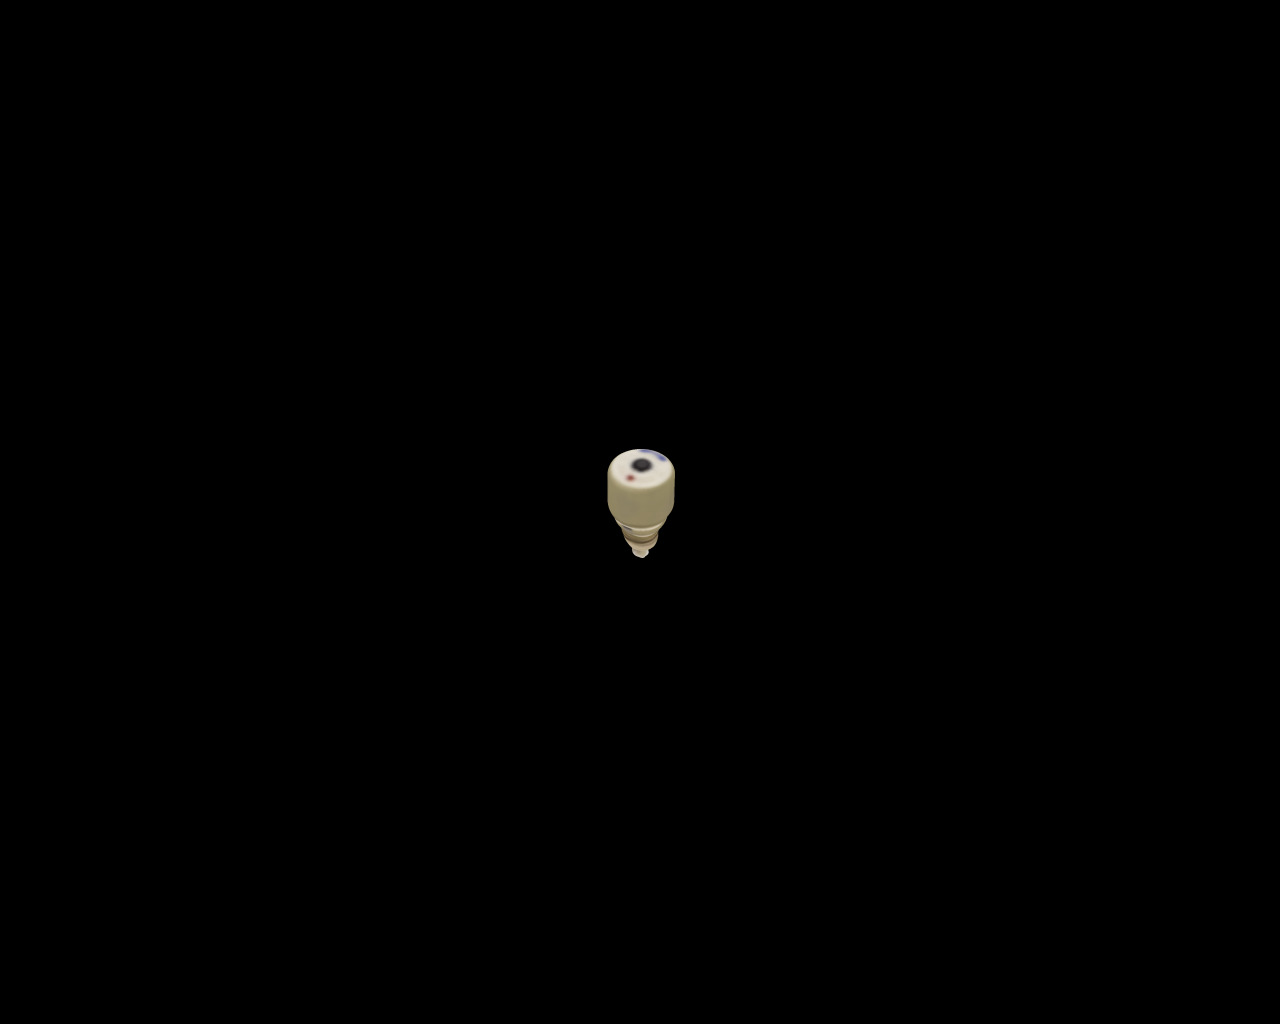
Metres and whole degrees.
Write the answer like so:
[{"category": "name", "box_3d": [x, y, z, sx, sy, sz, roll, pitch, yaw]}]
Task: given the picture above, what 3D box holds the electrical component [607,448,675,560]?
[{"category": "electrical component", "box_3d": [0.001, -0.003, 0.650, 0.040, 0.078, 0.040, 0, 43, 0]}]
